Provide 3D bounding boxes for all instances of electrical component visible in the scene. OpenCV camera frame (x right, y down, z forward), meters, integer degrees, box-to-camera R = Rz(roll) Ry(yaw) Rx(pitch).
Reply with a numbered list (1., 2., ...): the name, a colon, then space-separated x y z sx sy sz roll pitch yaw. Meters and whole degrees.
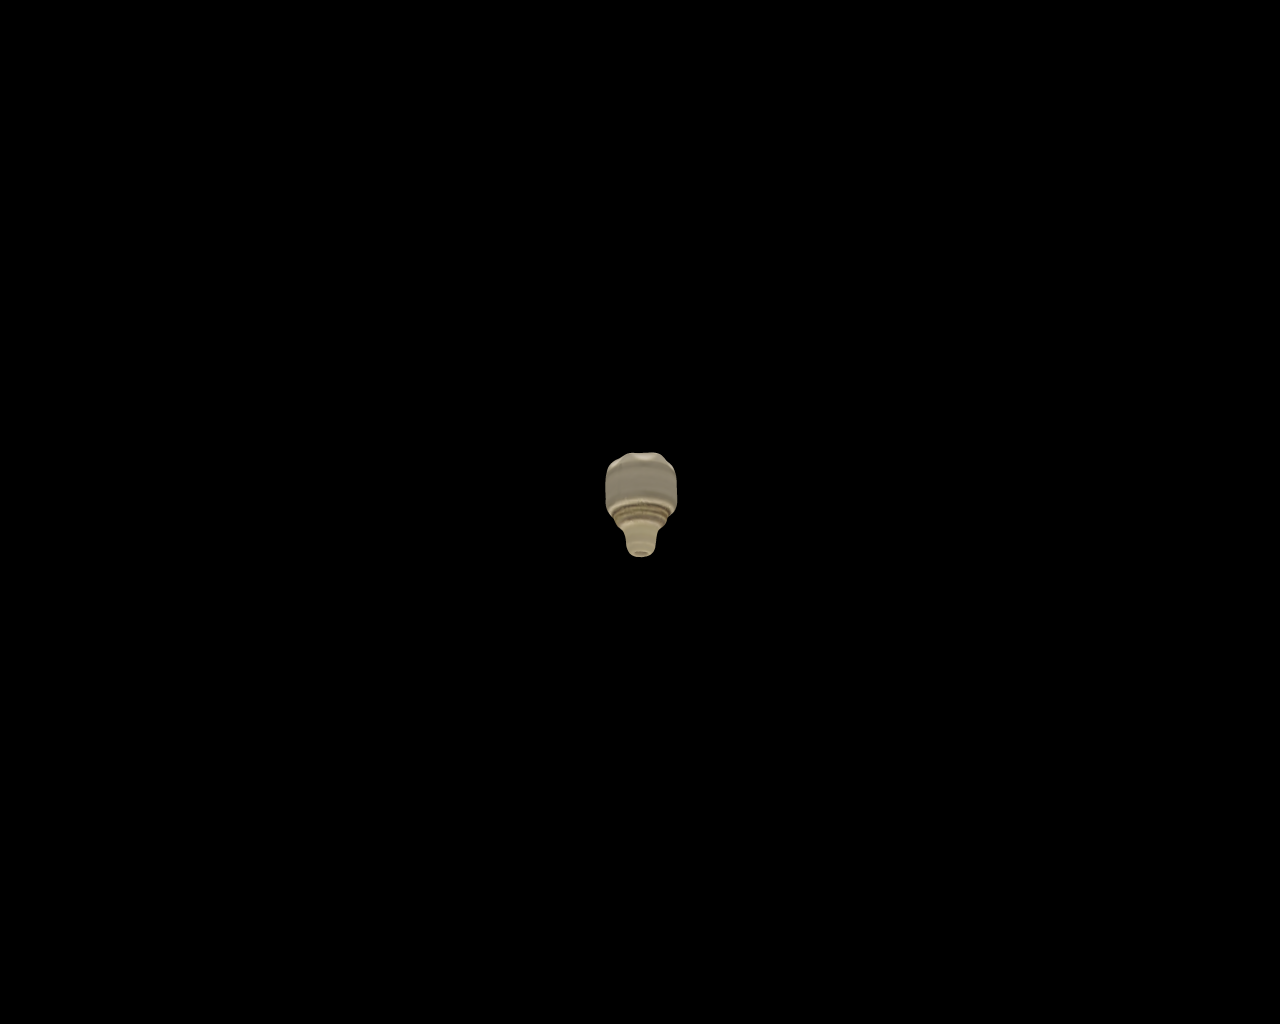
1. electrical component: 0.001 -0.003 0.650 0.043 0.062 0.043 0 -22 0
